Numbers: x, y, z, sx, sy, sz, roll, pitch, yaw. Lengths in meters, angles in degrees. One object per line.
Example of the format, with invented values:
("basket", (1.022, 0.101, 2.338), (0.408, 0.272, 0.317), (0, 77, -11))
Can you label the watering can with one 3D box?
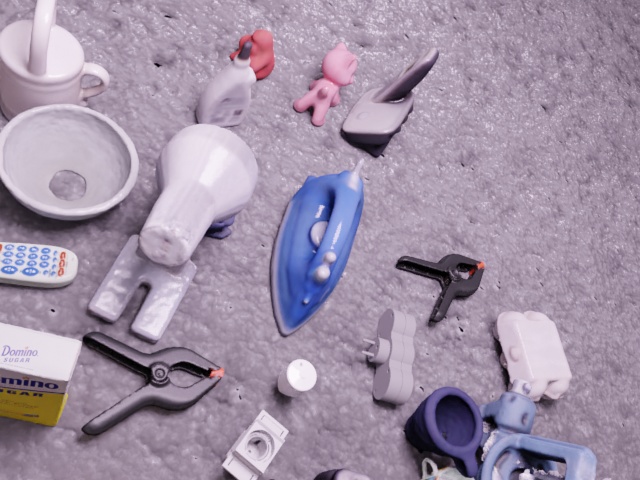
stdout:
("watering can", (-0.362, -0.231, 0.726), (0.173, 0.193, 0.101), (-12, 69, -32))

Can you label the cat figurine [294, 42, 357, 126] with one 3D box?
("cat figurine", (0.021, -0.281, 1.000), (0.067, 0.117, 0.128), (33, 53, -7))

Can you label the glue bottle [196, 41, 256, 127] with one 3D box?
("glue bottle", (-0.131, -0.234, 0.860), (0.078, 0.173, 0.037), (-11, 69, -31))

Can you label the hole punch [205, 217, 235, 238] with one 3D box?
("hole punch", (-0.162, -0.067, 0.803), (0.109, 0.091, 0.101), (16, 57, -19))

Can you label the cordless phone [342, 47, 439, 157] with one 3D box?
("cordless phone", (0.127, -0.248, 0.994), (0.094, 0.184, 0.148), (33, 54, -7))

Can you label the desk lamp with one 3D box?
("desk lamp", (-0.172, -0.009, 0.689), (0.118, 0.213, 0.203), (27, 54, -11))

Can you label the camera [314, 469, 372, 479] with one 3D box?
("camera", (-0.005, 0.322, 0.662), (0.137, 0.100, 0.143), (35, 53, -6))

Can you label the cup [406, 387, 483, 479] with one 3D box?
("cup", (0.166, 0.269, 0.784), (0.092, 0.094, 0.117), (-9, 68, -31))

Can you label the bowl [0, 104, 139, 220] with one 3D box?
("bowl", (-0.325, -0.088, 0.741), (0.168, 0.074, 0.167), (12, 59, -21))

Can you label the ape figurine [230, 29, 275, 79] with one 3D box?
("ape figurine", (-0.107, -0.321, 0.972), (0.076, 0.092, 0.078), (18, 57, -18))

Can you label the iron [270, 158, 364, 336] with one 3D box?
("iron", (0.008, 0.003, 0.820), (0.119, 0.141, 0.258), (25, 55, -13))

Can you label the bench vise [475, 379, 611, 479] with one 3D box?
("bench vise", (0.268, 0.277, 0.754), (0.122, 0.219, 0.207), (10, 60, -22))

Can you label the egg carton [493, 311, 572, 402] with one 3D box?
("egg carton", (0.343, 0.188, 0.935), (0.107, 0.069, 0.150), (3, 62, -26))
